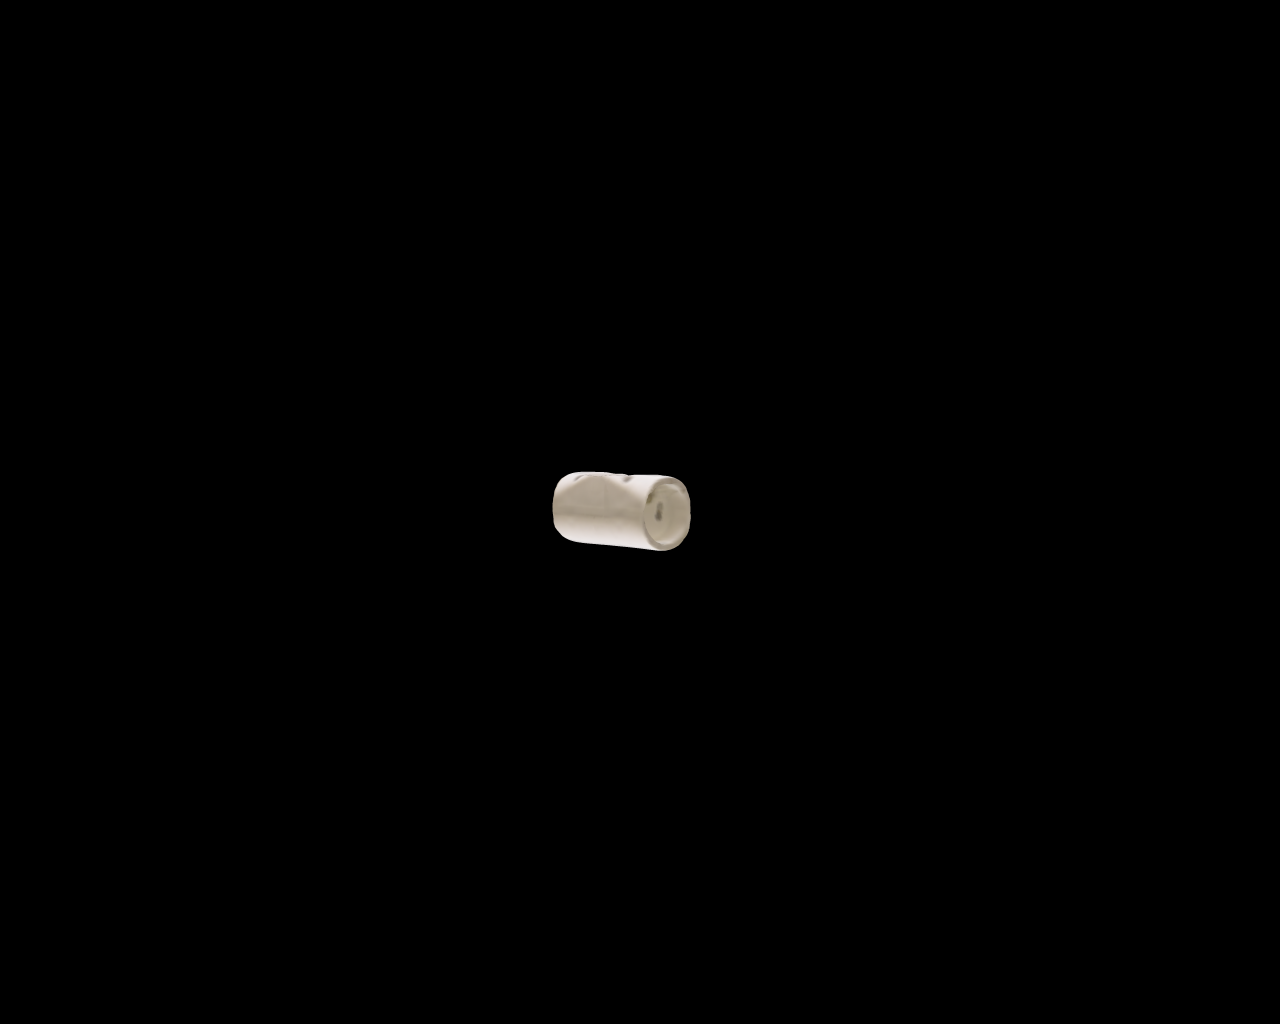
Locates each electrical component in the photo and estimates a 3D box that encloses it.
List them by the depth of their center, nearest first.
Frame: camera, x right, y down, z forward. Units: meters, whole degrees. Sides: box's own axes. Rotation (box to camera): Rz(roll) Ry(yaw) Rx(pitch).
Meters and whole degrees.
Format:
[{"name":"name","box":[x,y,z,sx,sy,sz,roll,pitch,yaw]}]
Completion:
[{"name":"electrical component","box":[0.001,-0.003,0.650,0.077,0.044,0.079,4,6,43]}]
